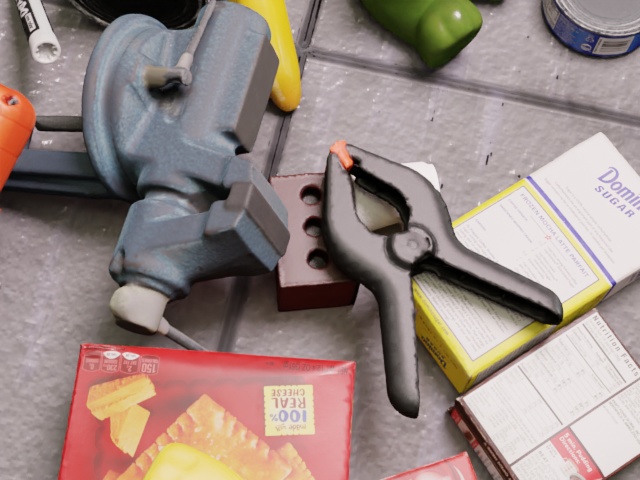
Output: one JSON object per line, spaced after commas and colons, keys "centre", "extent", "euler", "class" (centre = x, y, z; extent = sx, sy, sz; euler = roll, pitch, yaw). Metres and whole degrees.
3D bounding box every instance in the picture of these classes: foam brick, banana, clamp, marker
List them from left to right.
{"centre": [-0.199, -0.160, 0.737], "extent": [0.020, 0.020, 0.121], "euler": [-20, 45, -10], "class": "marker"}
{"centre": [-0.041, -0.188, 0.723], "extent": [0.037, 0.069, 0.198], "euler": [-8, 86, 31], "class": "banana"}
{"centre": [-0.004, 0.001, 0.685], "extent": [0.053, 0.051, 0.078], "euler": [-5, 68, -5], "class": "foam brick"}
{"centre": [0.048, 0.019, 0.636], "extent": [0.120, 0.039, 0.171], "euler": [-37, 73, -25], "class": "clamp"}

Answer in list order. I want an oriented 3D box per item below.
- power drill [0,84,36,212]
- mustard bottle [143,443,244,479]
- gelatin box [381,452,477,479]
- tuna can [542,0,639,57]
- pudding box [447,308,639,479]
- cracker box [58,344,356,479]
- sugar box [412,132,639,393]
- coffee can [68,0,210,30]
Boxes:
{"centre": [-0.278, -0.034, 0.617], "extent": [0.188, 0.057, 0.184], "euler": [27, 84, 10], "class": "power drill"}
{"centre": [-0.012, 0.184, 0.532], "extent": [0.191, 0.058, 0.096], "euler": [25, 72, 5], "class": "mustard bottle"}
{"centre": [0.067, 0.178, 0.627], "extent": [0.073, 0.030, 0.089], "euler": [-16, 70, -8], "class": "gelatin box"}
{"centre": [0.206, -0.176, 0.773], "extent": [0.086, 0.034, 0.086], "euler": [1, 68, -2], "class": "tuna can"}
{"centre": [0.150, 0.109, 0.655], "extent": [0.113, 0.039, 0.090], "euler": [-29, 72, -15], "class": "pudding box"}
{"centre": [-0.068, 0.171, 0.603], "extent": [0.164, 0.072, 0.213], "euler": [5, 69, 0], "class": "cracker box"}
{"centre": [0.137, 0.013, 0.689], "extent": [0.176, 0.048, 0.093], "euler": [-29, 71, -16], "class": "sugar box"}
{"centre": [-0.117, -0.229, 0.746], "extent": [0.103, 0.103, 0.140], "euler": [7, 68, 1], "class": "coffee can"}
